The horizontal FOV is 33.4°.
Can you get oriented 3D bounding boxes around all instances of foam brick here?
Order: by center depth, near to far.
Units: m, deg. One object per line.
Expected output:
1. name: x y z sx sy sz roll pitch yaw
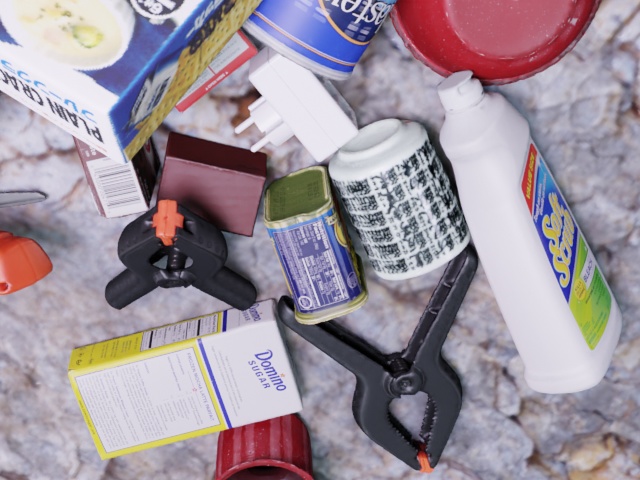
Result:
1. foam brick: -0.082 -0.042 0.803 0.078 0.053 0.051 13 114 -8

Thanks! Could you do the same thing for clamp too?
1. clamp: -0.098 0.019 0.798 0.120 0.039 0.172 -1 160 -13
2. clamp: 0.075 0.104 0.888 0.164 0.036 0.210 -22 117 3

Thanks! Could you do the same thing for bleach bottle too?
1. bleach bottle: 0.149 -0.009 0.802 0.068 0.102 0.250 -10 121 38

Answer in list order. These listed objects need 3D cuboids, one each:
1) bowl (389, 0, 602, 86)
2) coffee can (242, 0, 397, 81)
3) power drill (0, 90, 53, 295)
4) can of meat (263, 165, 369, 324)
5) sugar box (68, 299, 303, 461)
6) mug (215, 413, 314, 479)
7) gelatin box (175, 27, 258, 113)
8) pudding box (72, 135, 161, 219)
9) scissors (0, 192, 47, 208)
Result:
1. bowl: 0.128 -0.178 0.746 0.162 0.055 0.162 -1 116 -2
2. coffee can: 0.013 -0.192 0.707 0.102 0.103 0.140 28 111 -15
3. power drill: -0.243 -0.058 0.742 0.185 0.057 0.188 4 111 32
4. can of meat: -0.005 0.001 0.801 0.057 0.102 0.084 -18 113 5
5. sugar box: -0.110 0.115 0.882 0.176 0.048 0.093 -15 116 1
6. mug: -0.038 0.201 0.903 0.117 0.081 0.093 38 111 -22
7. gelatin box: -0.100 -0.148 0.761 0.073 0.030 0.089 -37 114 9
8. pudding box: -0.149 -0.084 0.760 0.039 0.090 0.113 -11 116 4
9. scissors: -0.321 -0.042 0.815 0.202 0.016 0.096 -18 115 6
